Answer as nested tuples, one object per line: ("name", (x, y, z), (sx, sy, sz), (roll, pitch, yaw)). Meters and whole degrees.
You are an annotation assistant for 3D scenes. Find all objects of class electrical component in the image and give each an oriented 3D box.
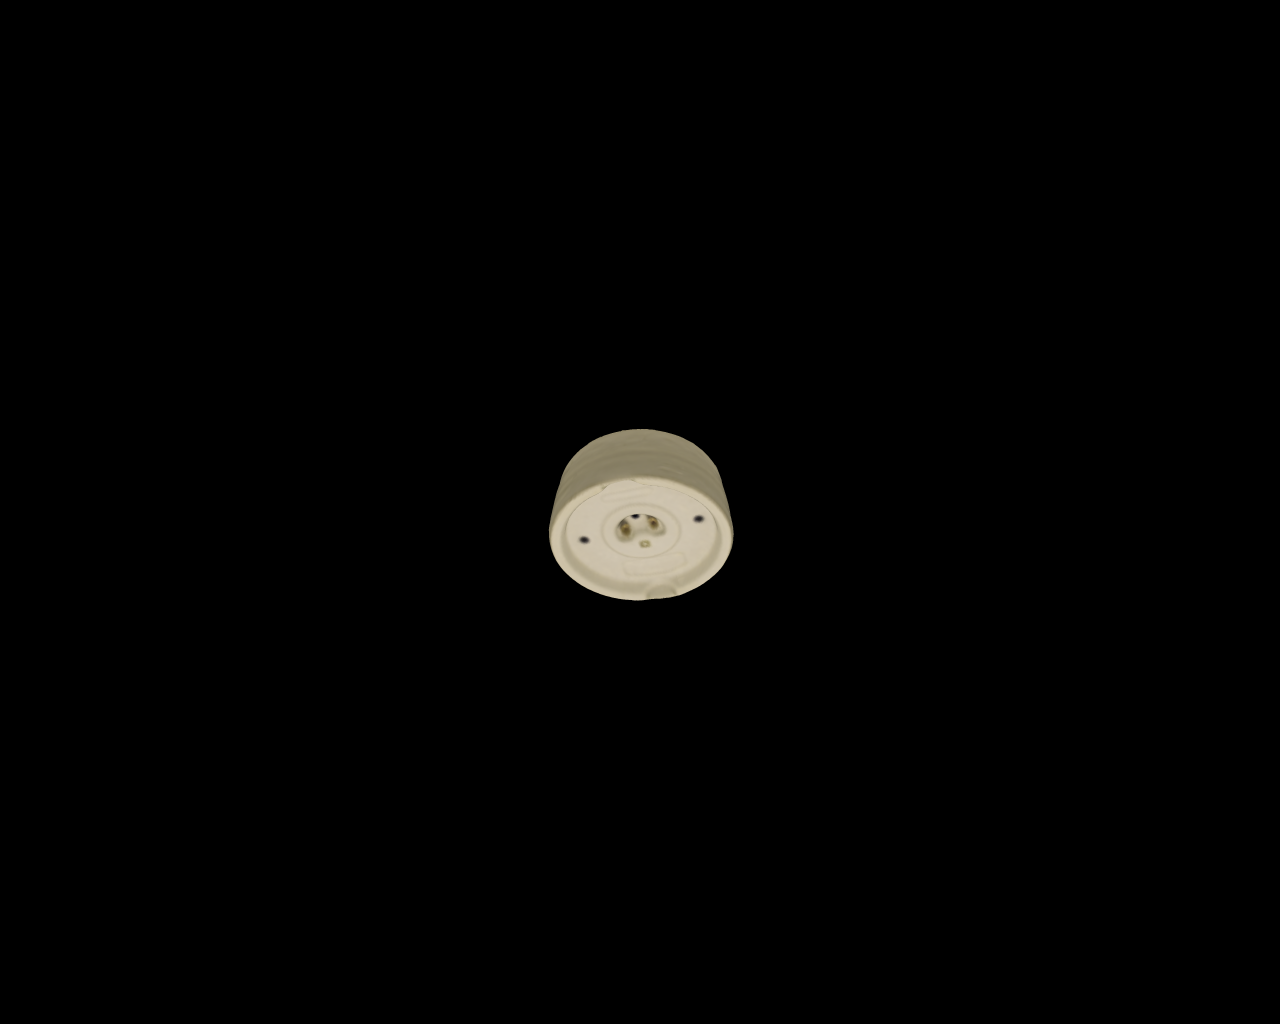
("electrical component", (0.001, -0.003, 0.650), (0.108, 0.060, 0.108), (0, -45, 0))
